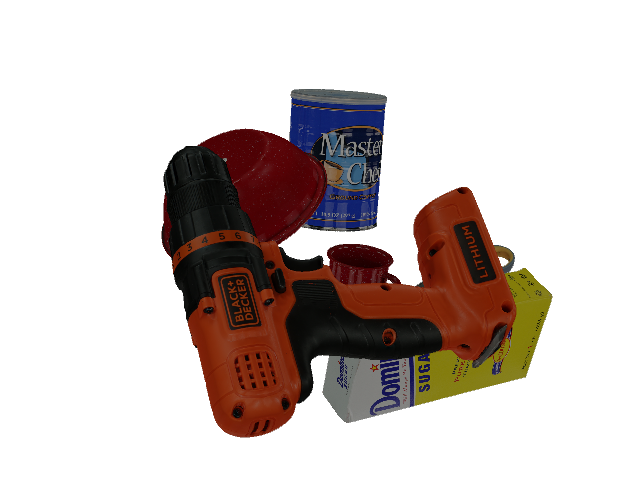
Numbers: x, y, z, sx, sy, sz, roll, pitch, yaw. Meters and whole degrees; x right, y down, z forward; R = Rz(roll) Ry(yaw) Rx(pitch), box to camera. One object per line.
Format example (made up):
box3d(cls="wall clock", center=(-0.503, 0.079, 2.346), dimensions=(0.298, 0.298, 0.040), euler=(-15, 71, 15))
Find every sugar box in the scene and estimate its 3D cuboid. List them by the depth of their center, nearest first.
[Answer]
box3d(cls="sugar box", center=(0.093, 0.083, 0.846), dimensions=(0.176, 0.093, 0.048), euler=(-12, 40, -26))

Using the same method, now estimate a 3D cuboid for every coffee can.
box3d(cls="coffee can", center=(0.015, -0.088, 1.149), dimensions=(0.103, 0.140, 0.103), euler=(4, 12, -1))

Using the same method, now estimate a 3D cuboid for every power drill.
box3d(cls="power drill", center=(0.007, 0.016, 0.630), dimensions=(0.187, 0.184, 0.057), euler=(-7, -28, -17))

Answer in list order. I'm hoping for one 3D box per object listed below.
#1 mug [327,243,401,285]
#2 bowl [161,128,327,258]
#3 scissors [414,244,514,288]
box3d(cls="mug", center=(0.061, 0.062, 1.482), dimensions=(0.117, 0.081, 0.093), euler=(18, 23, 27))
box3d(cls="bowl", center=(-0.078, -0.050, 0.942), dimensions=(0.162, 0.055, 0.162), euler=(-17, 36, 13))
box3d(cls="scissors", center=(0.135, 0.026, 1.216), dimensions=(0.201, 0.016, 0.096), euler=(-11, 41, -33))
